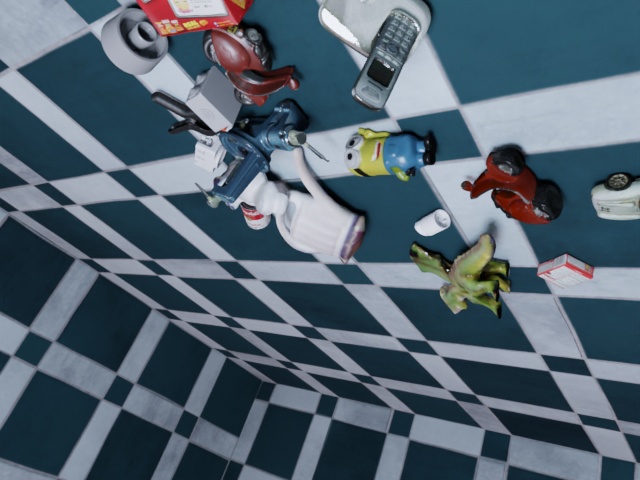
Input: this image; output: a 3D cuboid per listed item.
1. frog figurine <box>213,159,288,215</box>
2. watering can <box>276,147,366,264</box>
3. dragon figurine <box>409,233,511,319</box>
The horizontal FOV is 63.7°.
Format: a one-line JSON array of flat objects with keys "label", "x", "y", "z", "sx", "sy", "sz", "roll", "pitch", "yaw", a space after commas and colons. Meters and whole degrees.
[{"label": "frog figurine", "x": -0.144, "y": -0.122, "z": 1.189, "sx": 0.159, "sy": 0.134, "sz": 0.125, "roll": 6, "pitch": 43, "yaw": 19}, {"label": "watering can", "x": 0.004, "y": -0.061, "z": 1.205, "sx": 0.225, "sy": 0.106, "sz": 0.339, "roll": 22, "pitch": -35, "yaw": 6}, {"label": "dragon figurine", "x": 0.316, "y": 0.071, "z": 1.209, "sx": 0.244, "sy": 0.124, "sz": 0.402, "roll": 14, "pitch": -29, "yaw": 33}]
